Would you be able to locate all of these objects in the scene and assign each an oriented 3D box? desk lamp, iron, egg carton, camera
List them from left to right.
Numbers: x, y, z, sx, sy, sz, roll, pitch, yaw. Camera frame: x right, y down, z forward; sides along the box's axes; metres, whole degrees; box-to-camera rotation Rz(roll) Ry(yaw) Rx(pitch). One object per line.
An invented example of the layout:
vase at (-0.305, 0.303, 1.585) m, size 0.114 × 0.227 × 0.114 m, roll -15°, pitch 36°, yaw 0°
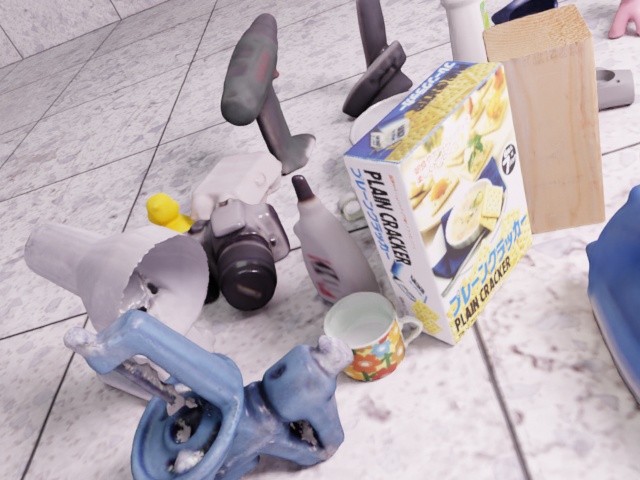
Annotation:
desk lamp at (-0.194, 0.073, 0.589) m, size 0.202 × 0.214 × 0.118 m, roll 5°, pitch 45°, yaw 34°
camera at (-0.111, 0.022, 0.704) m, size 0.143 × 0.101 × 0.136 m, roll -23°, pitch 35°, yaw 2°
egg carton at (-0.123, -0.074, 0.862) m, size 0.107 × 0.070 × 0.150 m, roll 0°, pitch 42°, yaw 30°
iron at (0.274, 0.050, 0.408) m, size 0.118 × 0.142 × 0.258 m, roll -14°, pitch 37°, yaw 14°

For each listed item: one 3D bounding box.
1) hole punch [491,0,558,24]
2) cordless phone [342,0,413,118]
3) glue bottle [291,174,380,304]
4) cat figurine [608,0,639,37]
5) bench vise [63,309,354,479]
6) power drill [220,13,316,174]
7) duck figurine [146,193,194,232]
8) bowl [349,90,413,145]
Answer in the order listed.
hole punch at (0.351, -0.390, 0.974) m, size 0.108 × 0.091 × 0.101 m, roll -24°, pitch 35°, yaw 0°
cordless phone at (0.076, -0.312, 0.952) m, size 0.093 × 0.185 × 0.148 m, roll 3°, pitch 44°, yaw 33°
glue bottle at (0.005, 0.002, 0.599) m, size 0.077 × 0.173 × 0.037 m, roll 12°, pitch 49°, yaw 40°
cat figurine at (0.481, -0.392, 0.878) m, size 0.067 × 0.118 × 0.128 m, roll 3°, pitch 44°, yaw 33°
bench vise at (-0.086, 0.114, 0.468) m, size 0.208 × 0.220 × 0.121 m, roll -36°, pitch 37°, yaw -16°
power drill at (-0.080, -0.221, 0.905) m, size 0.075 × 0.209 × 0.229 m, roll -8°, pitch 38°, yaw 21°
duck figurine at (-0.223, -0.027, 0.844) m, size 0.077 × 0.086 × 0.104 m, roll -26°, pitch 35°, yaw -3°
bowl at (0.129, -0.140, 0.795) m, size 0.167 × 0.075 × 0.167 m, roll -16°, pitch 36°, yaw 12°
